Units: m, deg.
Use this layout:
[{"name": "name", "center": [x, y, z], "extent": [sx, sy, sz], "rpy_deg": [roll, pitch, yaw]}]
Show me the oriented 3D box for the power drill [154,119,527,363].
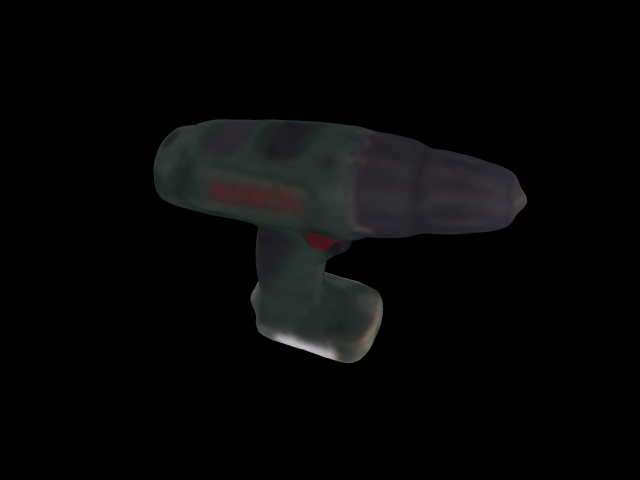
[{"name": "power drill", "center": [0.004, 0.001, 0.400], "extent": [0.229, 0.208, 0.076], "rpy_deg": [15, 55, 11]}]
